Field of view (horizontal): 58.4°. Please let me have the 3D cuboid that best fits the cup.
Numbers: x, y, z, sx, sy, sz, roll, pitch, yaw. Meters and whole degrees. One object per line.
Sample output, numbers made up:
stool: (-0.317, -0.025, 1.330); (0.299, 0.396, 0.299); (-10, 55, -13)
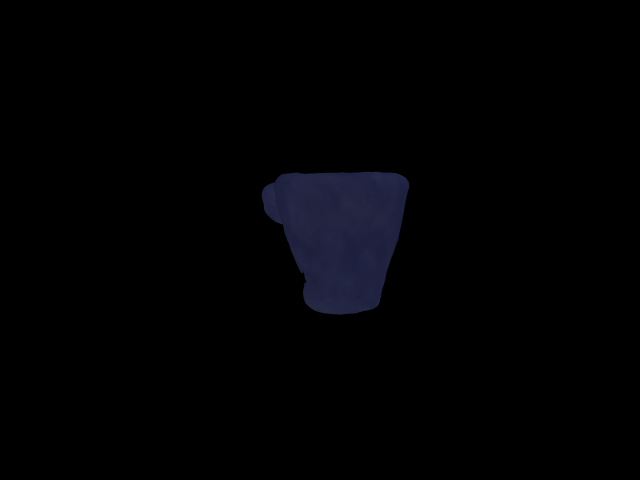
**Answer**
cup: (0.004, 0.001, 0.400); (0.117, 0.095, 0.092); (3, 5, 37)
